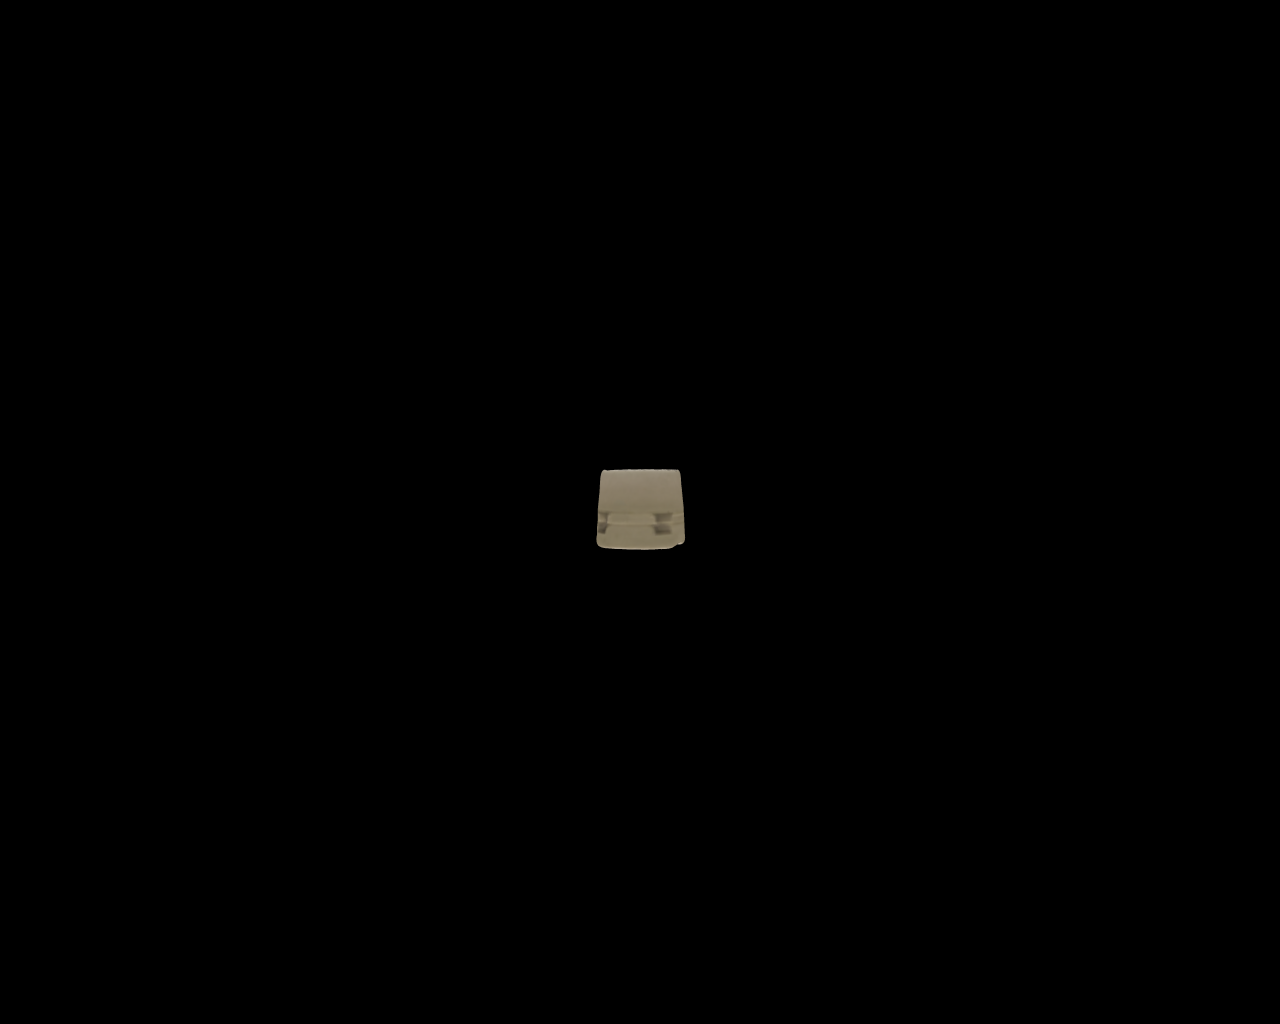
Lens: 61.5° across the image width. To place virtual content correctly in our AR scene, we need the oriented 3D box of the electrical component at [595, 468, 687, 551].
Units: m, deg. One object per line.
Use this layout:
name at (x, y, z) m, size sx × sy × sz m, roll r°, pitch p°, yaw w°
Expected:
electrical component at (0.001, -0.003, 0.650) m, size 0.055 × 0.047 × 0.055 m, roll 0°, pitch 3°, yaw 0°
